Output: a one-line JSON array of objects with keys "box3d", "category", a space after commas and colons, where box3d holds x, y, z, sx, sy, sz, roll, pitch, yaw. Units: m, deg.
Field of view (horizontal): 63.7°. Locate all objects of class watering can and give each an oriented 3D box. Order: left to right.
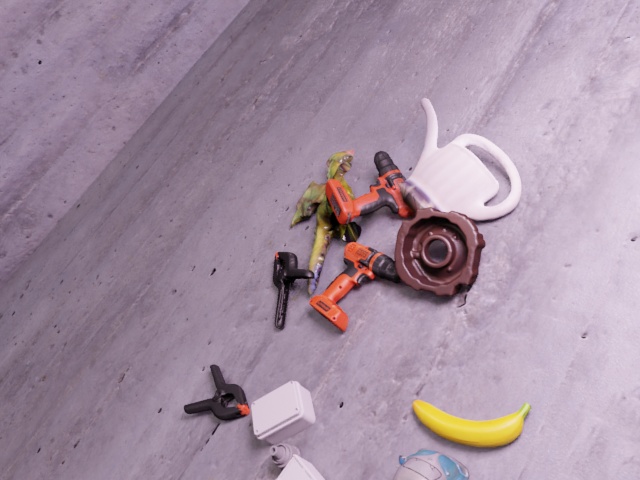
[{"box3d": [0.268, -0.156, 1.126, 0.224, 0.102, 0.354, -39, 57, 2], "category": "watering can"}]

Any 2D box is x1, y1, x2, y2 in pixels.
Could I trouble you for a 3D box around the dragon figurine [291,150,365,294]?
[{"box3d": [0.004, -0.066, 1.312, 0.242, 0.121, 0.415, 1, 61, 61], "category": "dragon figurine"}]
